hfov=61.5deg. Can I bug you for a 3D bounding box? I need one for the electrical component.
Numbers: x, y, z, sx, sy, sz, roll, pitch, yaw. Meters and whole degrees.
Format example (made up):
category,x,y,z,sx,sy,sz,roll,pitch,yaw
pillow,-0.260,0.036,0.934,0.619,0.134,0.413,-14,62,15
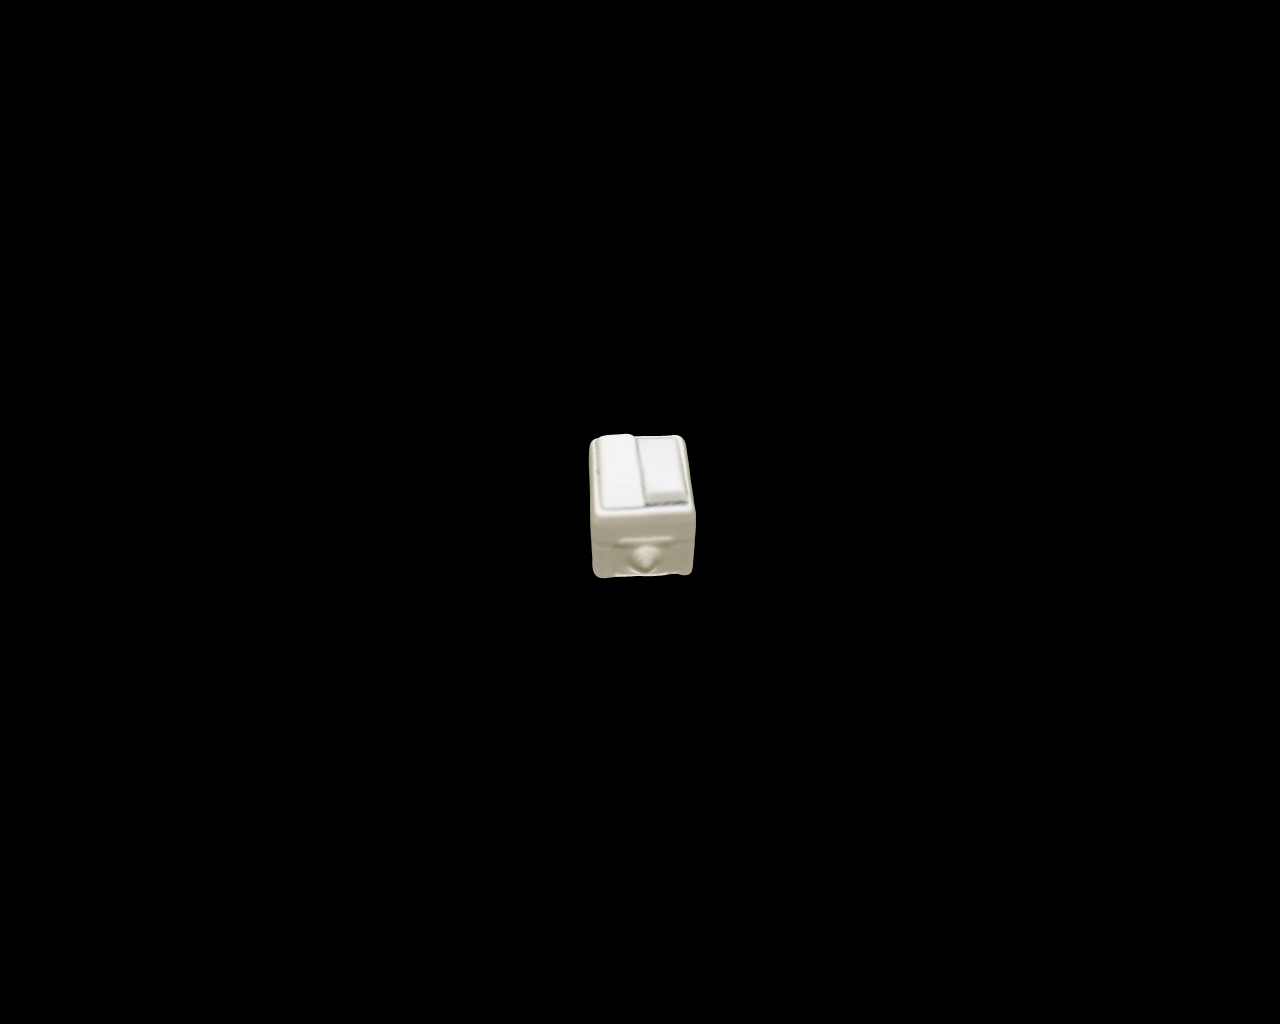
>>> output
category,x,y,z,sx,sy,sz,roll,pitch,yaw
electrical component,0.001,-0.003,0.650,0.062,0.061,0.096,-2,40,-2
